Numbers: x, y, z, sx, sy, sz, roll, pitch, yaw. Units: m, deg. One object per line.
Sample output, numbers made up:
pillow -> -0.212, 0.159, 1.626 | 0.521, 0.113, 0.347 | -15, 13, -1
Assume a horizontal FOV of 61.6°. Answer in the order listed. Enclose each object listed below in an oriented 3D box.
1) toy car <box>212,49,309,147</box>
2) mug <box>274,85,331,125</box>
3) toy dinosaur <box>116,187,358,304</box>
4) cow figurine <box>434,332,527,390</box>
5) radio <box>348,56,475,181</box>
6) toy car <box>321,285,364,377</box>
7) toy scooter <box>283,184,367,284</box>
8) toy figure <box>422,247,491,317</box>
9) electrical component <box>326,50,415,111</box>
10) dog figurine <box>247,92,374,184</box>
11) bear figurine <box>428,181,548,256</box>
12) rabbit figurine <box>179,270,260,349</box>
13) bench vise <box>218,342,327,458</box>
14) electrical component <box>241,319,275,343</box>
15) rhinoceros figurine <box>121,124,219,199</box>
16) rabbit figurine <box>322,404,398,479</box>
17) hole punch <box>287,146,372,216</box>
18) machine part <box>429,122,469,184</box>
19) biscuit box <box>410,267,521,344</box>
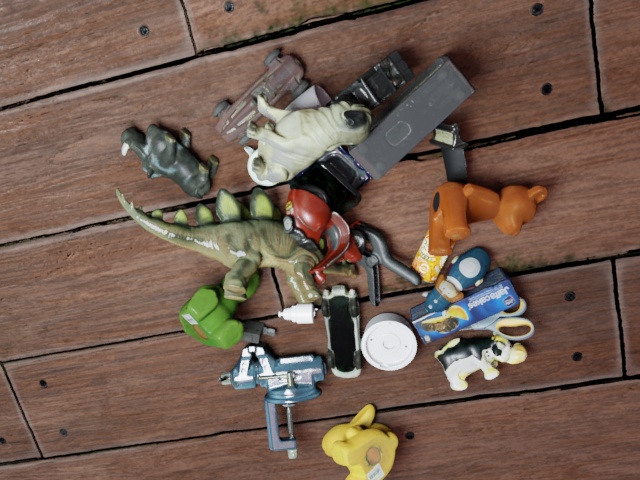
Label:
toy car -> -0.112, -0.255, 0.979 | 0.202, 0.053, 0.089 | -38, 103, 14
mug -> -0.022, -0.204, 0.966 | 0.107, 0.081, 0.109 | -27, 81, 26
toy dinosaur -> -0.133, 0.009, 0.980 | 0.471, 0.105, 0.198 | 10, 69, -25
cow figurine -> 0.319, 0.225, 1.070 | 0.167, 0.068, 0.098 | -26, 97, 13
radio -> 0.151, -0.208, 0.920 | 0.073, 0.131, 0.229 | 44, 107, -10
toy car -> 0.047, 0.186, 1.094 | 0.074, 0.056, 0.201 | -2, 105, 13
toy scooter -> -0.002, -0.003, 0.950 | 0.183, 0.135, 0.075 | 43, 146, -17
toy figure -> 0.254, 0.077, 1.006 | 0.154, 0.064, 0.057 | -42, 136, -15
electrical component -> 0.091, -0.258, 0.911 | 0.134, 0.115, 0.058 | -43, 103, -28
dog figurine -> -0.011, -0.155, 0.890 | 0.191, 0.172, 0.121 | 6, 63, 6
bear figurine -> 0.294, -0.038, 0.940 | 0.196, 0.120, 0.132 | 8, 66, -9
rabbit figurine -> -0.184, 0.125, 1.062 | 0.121, 0.170, 0.159 | 47, 147, -7
bench vise -> -0.091, 0.330, 1.108 | 0.224, 0.129, 0.240 | -6, 88, -11
electrical component -> -0.140, 0.189, 1.110 | 0.094, 0.063, 0.021 | 11, 108, 1
rhinoceros figurine -> -0.286, -0.155, 1.022 | 0.190, 0.073, 0.112 | 35, 118, -7
rabbit figurine -> 0.072, 0.420, 1.122 | 0.162, 0.173, 0.121 | -42, 103, -29
hole punch -> 0.021, -0.108, 0.997 | 0.142, 0.092, 0.116 | 39, 139, -16
machine part -> 0.237, -0.147, 0.965 | 0.039, 0.084, 0.138 | -27, 115, -19
biscuit box -> 0.279, 0.128, 1.044 | 0.203, 0.063, 0.059 | -28, 104, 14
